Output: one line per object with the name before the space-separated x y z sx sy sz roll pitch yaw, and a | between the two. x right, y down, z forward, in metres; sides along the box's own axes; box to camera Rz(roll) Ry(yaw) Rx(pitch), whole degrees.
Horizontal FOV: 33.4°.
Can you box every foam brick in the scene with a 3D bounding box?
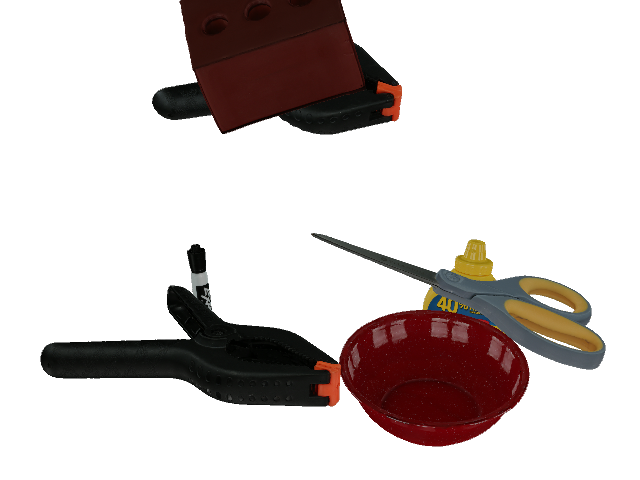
foam brick | -0.024 -0.097 0.527 0.078 0.053 0.051 -17 -33 6

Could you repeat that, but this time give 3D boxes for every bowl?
bowl | 0.096 0.127 0.922 0.162 0.055 0.162 0 32 0

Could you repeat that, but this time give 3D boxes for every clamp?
clamp | -0.025 -0.127 0.761 0.171 0.120 0.039 9 -24 1
clamp | -0.076 0.080 0.796 0.210 0.036 0.164 9 20 20

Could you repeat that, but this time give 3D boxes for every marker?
marker | -0.124 0.062 1.113 0.020 0.121 0.020 -4 20 1

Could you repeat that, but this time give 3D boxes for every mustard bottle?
mustard bottle | 0.159 0.093 1.175 0.096 0.192 0.058 12 15 21

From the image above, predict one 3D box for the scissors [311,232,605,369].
scissors | 0.100 0.026 0.717 0.202 0.016 0.096 28 28 17
